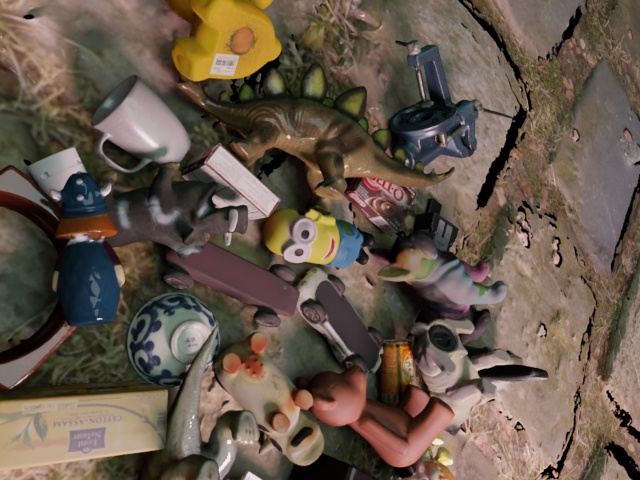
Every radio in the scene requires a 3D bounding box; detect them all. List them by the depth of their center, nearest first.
[{"bbox_3d":[0.071,0.386,0.783,0.229,0.131,0.073,39,64,-26],"label":"radio"}]

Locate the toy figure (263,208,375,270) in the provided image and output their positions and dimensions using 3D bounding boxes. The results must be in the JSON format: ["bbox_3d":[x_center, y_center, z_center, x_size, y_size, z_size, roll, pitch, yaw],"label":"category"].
[{"bbox_3d":[-0.003,0.001,0.808,0.180,0.089,0.082,8,84,-43],"label":"toy figure"}]

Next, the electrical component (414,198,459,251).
[{"bbox_3d":[0.213,-0.020,0.985,0.074,0.048,0.119,34,68,-29],"label":"electrical component"}]

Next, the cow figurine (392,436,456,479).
[{"bbox_3d":[0.149,0.344,0.821,0.068,0.167,0.098,42,94,-4],"label":"cow figurine"}]

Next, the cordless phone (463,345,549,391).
[{"bbox_3d":[0.339,0.235,0.962,0.146,0.184,0.088,14,72,-34],"label":"cordless phone"}]

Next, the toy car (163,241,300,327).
[{"bbox_3d":[-0.118,0.051,0.734,0.202,0.053,0.089,29,58,-26],"label":"toy car"}]

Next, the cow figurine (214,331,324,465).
[{"bbox_3d":[-0.068,0.222,0.722,0.085,0.127,0.195,-41,94,-31],"label":"cow figurine"}]

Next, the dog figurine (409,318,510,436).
[{"bbox_3d":[0.197,0.230,0.899,0.172,0.190,0.121,43,47,17],"label":"dog figurine"}]

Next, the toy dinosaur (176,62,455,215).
[{"bbox_3d":[0.014,-0.145,0.806,0.471,0.105,0.198,23,70,-25],"label":"toy dinosaur"}]

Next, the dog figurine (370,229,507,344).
[{"bbox_3d":[0.184,0.079,0.917,0.219,0.108,0.191,14,120,-12],"label":"dog figurine"}]

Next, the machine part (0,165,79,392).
[{"bbox_3d":[-0.347,0.039,0.550,0.200,0.087,0.201,50,58,-21],"label":"machine part"}]

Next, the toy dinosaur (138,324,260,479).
[{"bbox_3d":[-0.162,0.317,0.619,0.131,0.192,0.405,30,49,-50],"label":"toy dinosaur"}]

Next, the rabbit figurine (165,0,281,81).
[{"bbox_3d":[-0.134,-0.302,0.710,0.162,0.121,0.173,-21,54,-37],"label":"rabbit figurine"}]

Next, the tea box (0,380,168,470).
[{"bbox_3d":[-0.264,0.195,0.585,0.169,0.098,0.068,5,81,-34],"label":"tea box"}]

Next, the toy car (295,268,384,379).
[{"bbox_3d":[0.032,0.131,0.833,0.201,0.056,0.073,54,52,-20],"label":"toy car"}]

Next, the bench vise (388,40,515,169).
[{"bbox_3d":[0.206,-0.241,0.948,0.224,0.129,0.240,-30,122,-14],"label":"bench vise"}]

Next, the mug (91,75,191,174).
[{"bbox_3d":[-0.219,-0.129,0.666,0.107,0.081,0.109,40,58,-36],"label":"mug"}]

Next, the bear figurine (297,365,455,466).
[{"bbox_3d":[0.073,0.235,0.785,0.196,0.120,0.132,41,79,-8],"label":"bear figurine"}]

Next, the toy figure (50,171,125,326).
[{"bbox_3d":[-0.239,0.009,0.546,0.064,0.058,0.154,1,79,-44],"label":"toy figure"}]

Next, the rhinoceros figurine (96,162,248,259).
[{"bbox_3d":[-0.182,-0.032,0.653,0.190,0.073,0.112,-4,69,-22],"label":"rhinoceros figurine"}]
